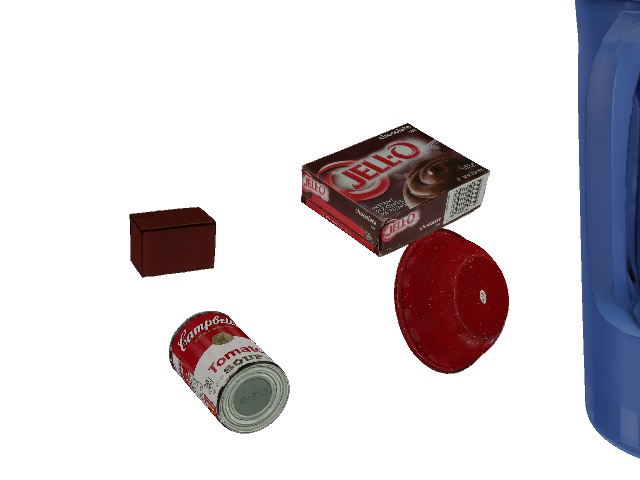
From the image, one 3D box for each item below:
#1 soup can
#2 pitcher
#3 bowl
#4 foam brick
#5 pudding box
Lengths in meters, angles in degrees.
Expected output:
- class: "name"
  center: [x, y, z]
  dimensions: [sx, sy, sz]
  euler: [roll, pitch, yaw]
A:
- class: "soup can"
  center: [-0.079, 0.111, 0.909]
  dimensions: [0.068, 0.068, 0.102]
  euler: [0, 21, -32]
- class: "pitcher"
  center: [0.184, -0.010, 0.528]
  dimensions: [0.149, 0.243, 0.145]
  euler: [-4, 19, -3]
- class: "bowl"
  center: [0.155, 0.063, 1.161]
  dimensions: [0.161, 0.162, 0.055]
  euler: [0, -7, -42]
- class: "foam brick"
  center: [-0.151, 0.000, 1.086]
  dimensions: [0.078, 0.051, 0.053]
  euler: [-7, 22, -22]
- class: "pudding box"
  center: [0.055, -0.040, 0.797]
  dimensions: [0.113, 0.039, 0.090]
  euler: [-23, 44, -35]
